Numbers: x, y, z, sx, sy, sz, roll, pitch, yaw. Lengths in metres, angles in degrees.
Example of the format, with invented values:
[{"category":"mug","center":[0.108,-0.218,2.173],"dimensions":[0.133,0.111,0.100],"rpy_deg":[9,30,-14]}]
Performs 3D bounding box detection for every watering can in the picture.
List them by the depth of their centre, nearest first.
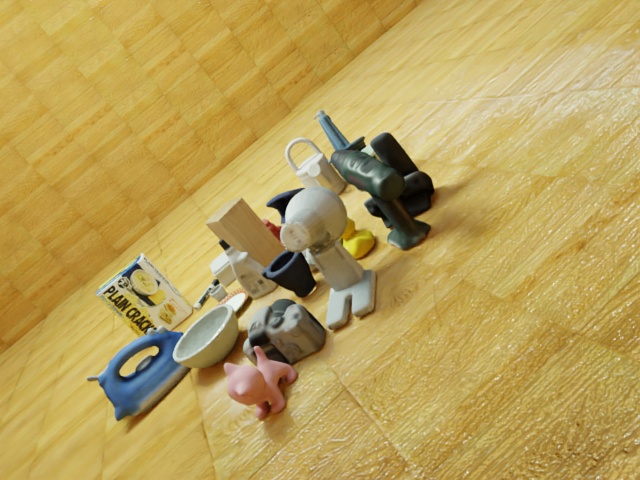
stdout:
[{"category":"watering can","center":[-0.017,-0.204,1.621],"dimensions":[0.101,0.194,0.172],"rpy_deg":[-45,21,-17]}]

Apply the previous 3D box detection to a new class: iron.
[{"category":"iron","center":[-0.396,0.281,1.318],"dimensions":[0.258,0.142,0.118],"rpy_deg":[-44,21,-15]}]

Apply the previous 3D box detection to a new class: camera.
[{"category":"camera","center":[-0.070,0.159,1.078],"dimensions":[0.143,0.101,0.137],"rpy_deg":[-30,22,24]}]

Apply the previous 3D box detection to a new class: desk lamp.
[{"category":"desk lamp","center":[0.011,0.020,1.070],"dimensions":[0.117,0.214,0.203],"rpy_deg":[-31,22,20]}]

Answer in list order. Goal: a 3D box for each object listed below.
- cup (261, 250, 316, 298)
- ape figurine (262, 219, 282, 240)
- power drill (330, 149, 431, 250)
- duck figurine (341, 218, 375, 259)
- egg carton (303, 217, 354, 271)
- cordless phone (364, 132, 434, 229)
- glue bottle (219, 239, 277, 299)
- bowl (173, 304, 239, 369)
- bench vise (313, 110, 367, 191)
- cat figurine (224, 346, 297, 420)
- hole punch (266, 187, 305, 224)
[{"category":"cup","center":[-0.064,0.082,1.239],"dimensions":[0.117,0.095,0.092],"rpy_deg":[-24,25,35]},{"category":"ape figurine","center":[-0.135,-0.018,1.577],"dimensions":[0.078,0.092,0.076],"rpy_deg":[-48,22,-23]},{"category":"power drill","center":[0.117,-0.085,1.118],"dimensions":[0.076,0.209,0.229],"rpy_deg":[-42,20,-7]},{"category":"duck figurine","center":[0.065,-0.012,1.231],"dimensions":[0.077,0.086,0.104],"rpy_deg":[-40,20,-2]},{"category":"egg carton","center":[0.012,0.005,1.310],"dimensions":[0.107,0.069,0.150],"rpy_deg":[-7,37,55]},{"category":"cordless phone","center":[0.141,-0.131,1.208],"dimensions":[0.147,0.185,0.094],"rpy_deg":[-31,22,21]},{"category":"glue bottle","center":[-0.182,0.063,1.367],"dimensions":[0.078,0.173,0.037],"rpy_deg":[-27,24,29]},{"category":"bowl","center":[-0.236,0.225,1.261],"dimensions":[0.167,0.075,0.167],"rpy_deg":[-33,21,15]},{"category":"bench vise","center":[0.073,-0.253,1.534],"dimensions":[0.121,0.220,0.207],"rpy_deg":[-41,20,-4]},{"category":"cat figurine","center":[-0.109,0.234,0.959],"dimensions":[0.067,0.118,0.128],"rpy_deg":[-27,23,29]},{"category":"hole punch","center":[-0.095,-0.117,1.718],"dimensions":[0.108,0.091,0.101],"rpy_deg":[-26,24,32]}]
